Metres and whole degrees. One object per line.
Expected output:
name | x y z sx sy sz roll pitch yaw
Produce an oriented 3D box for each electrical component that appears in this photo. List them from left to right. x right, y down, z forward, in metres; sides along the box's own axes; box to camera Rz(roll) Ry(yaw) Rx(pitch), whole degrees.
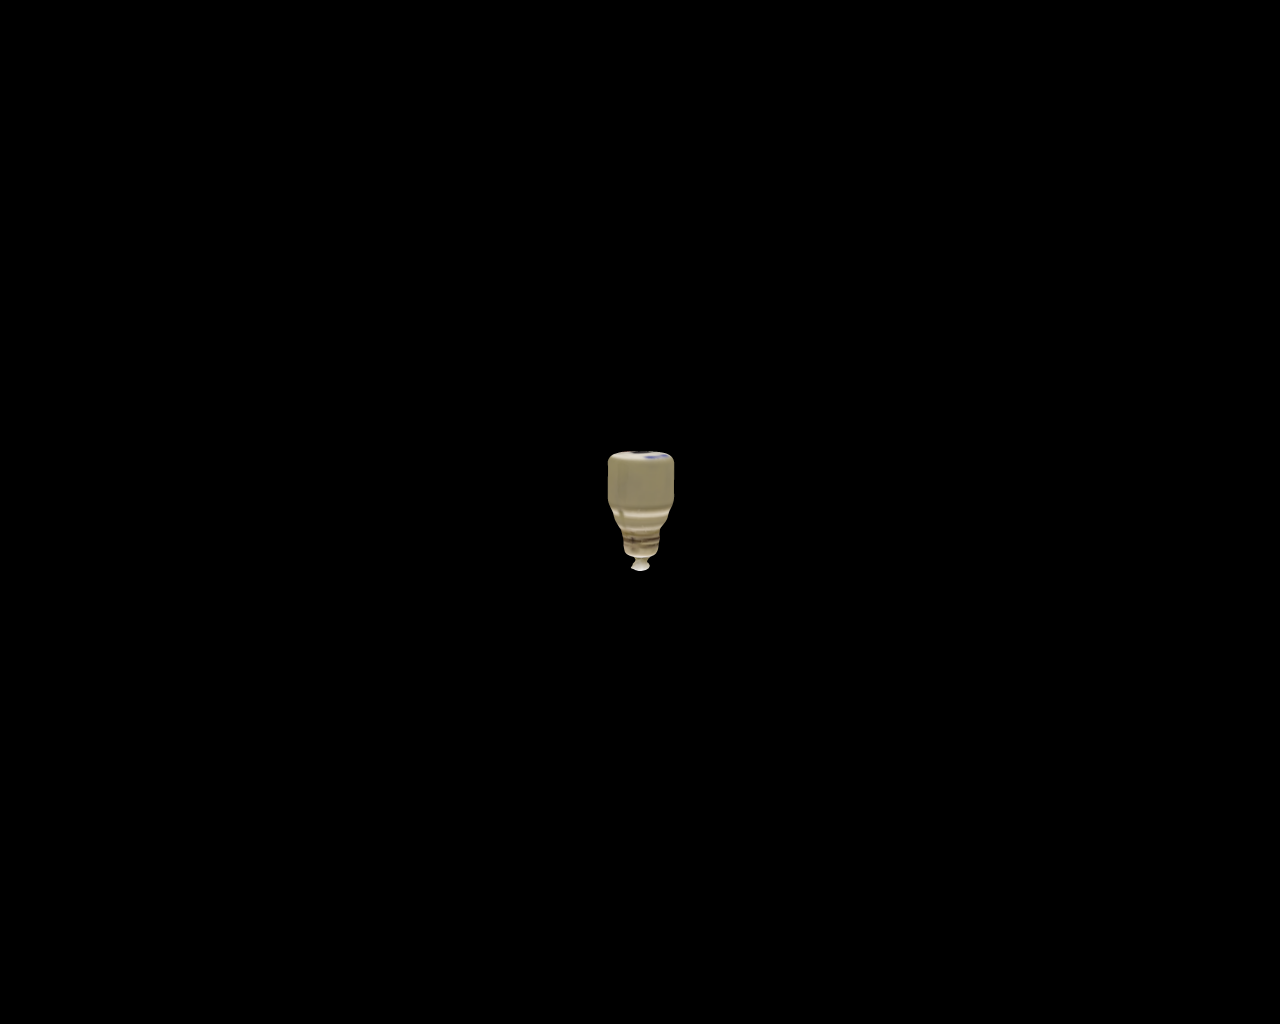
electrical component | 0.001 -0.003 0.650 0.040 0.078 0.040 0 9 0
